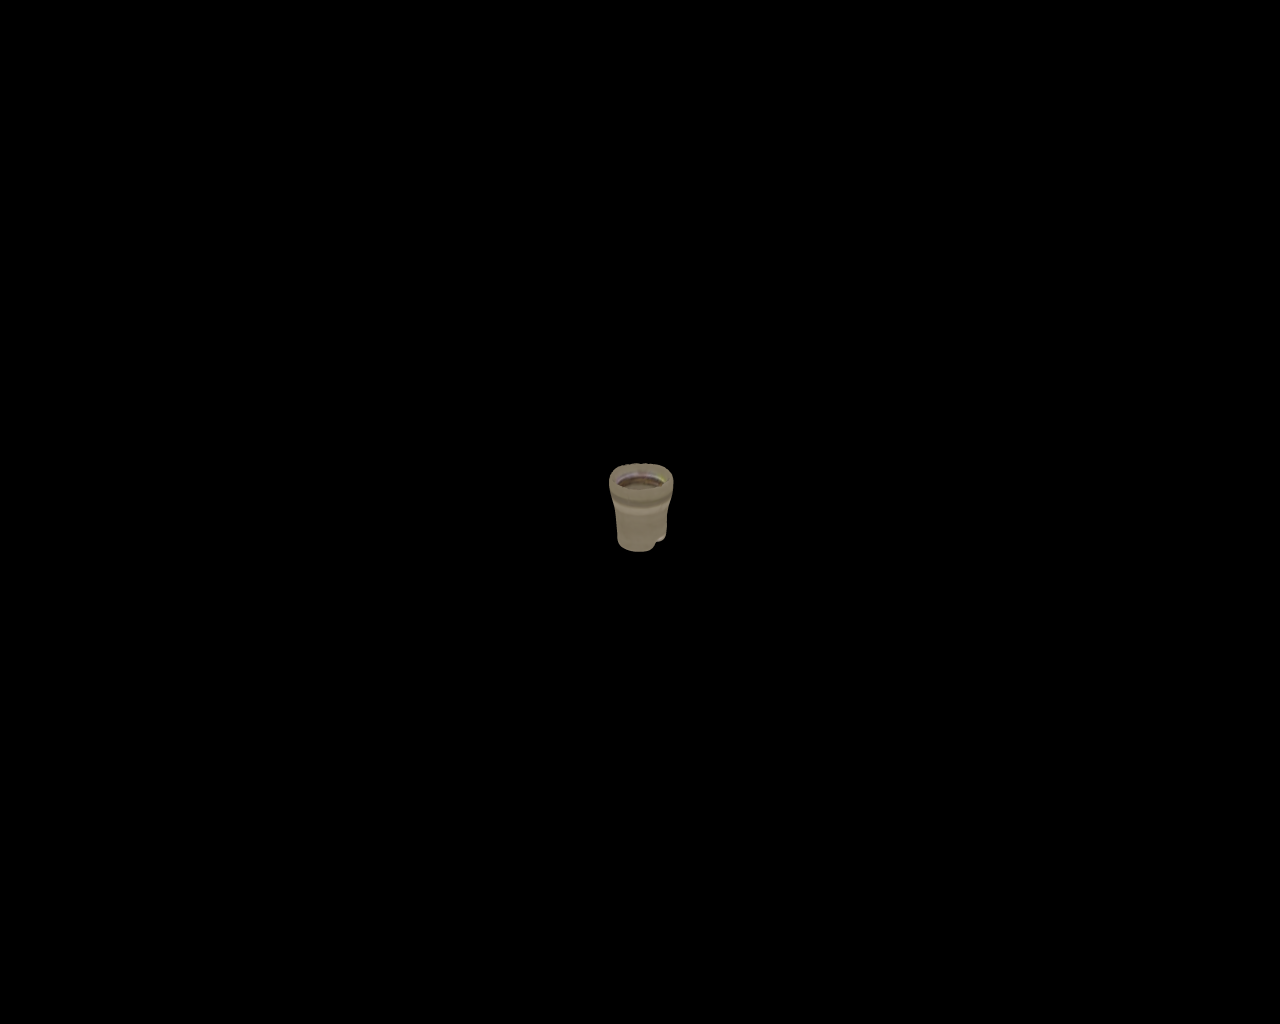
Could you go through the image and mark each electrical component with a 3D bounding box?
[{"bbox_3d":[0.001,-0.003,0.650,0.040,0.046,0.040,0,29,0],"label":"electrical component"}]
